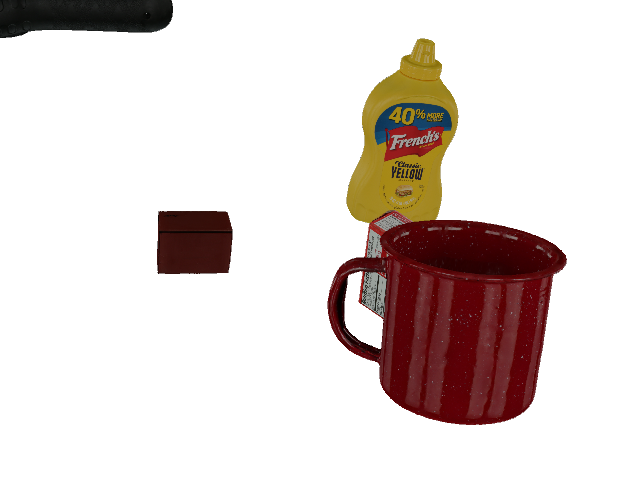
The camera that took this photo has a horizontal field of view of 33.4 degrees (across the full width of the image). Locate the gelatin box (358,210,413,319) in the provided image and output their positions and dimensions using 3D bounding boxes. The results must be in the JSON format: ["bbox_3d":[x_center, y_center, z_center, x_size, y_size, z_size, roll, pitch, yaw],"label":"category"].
[{"bbox_3d":[0.070,0.031,0.745,0.030,0.073,0.089,-28,47,-35],"label":"gelatin box"}]

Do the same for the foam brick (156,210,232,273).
[{"bbox_3d":[-0.136,0.001,1.143,0.078,0.051,0.053,0,25,-9],"label":"foam brick"}]

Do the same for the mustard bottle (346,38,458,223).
[{"bbox_3d":[0.088,-0.109,1.076,0.096,0.192,0.058,3,28,-12],"label":"mustard bottle"}]

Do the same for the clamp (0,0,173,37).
[{"bbox_3d":[-0.175,-0.140,0.611,0.171,0.039,0.120,-5,23,-12],"label":"clamp"}]

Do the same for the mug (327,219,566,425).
[{"bbox_3d":[0.061,0.040,0.547,0.117,0.081,0.093,6,18,5],"label":"mug"}]
